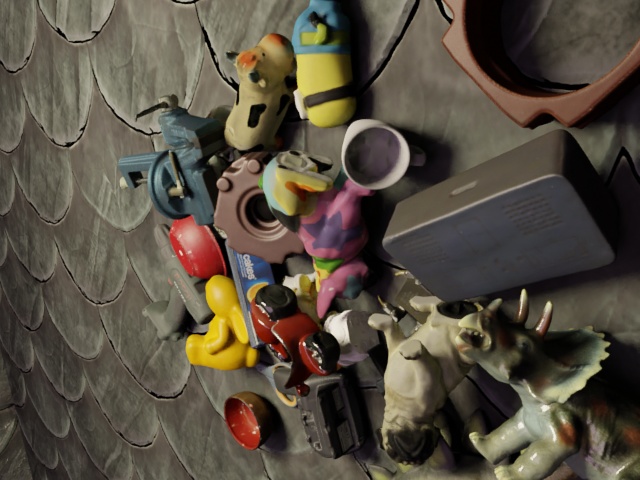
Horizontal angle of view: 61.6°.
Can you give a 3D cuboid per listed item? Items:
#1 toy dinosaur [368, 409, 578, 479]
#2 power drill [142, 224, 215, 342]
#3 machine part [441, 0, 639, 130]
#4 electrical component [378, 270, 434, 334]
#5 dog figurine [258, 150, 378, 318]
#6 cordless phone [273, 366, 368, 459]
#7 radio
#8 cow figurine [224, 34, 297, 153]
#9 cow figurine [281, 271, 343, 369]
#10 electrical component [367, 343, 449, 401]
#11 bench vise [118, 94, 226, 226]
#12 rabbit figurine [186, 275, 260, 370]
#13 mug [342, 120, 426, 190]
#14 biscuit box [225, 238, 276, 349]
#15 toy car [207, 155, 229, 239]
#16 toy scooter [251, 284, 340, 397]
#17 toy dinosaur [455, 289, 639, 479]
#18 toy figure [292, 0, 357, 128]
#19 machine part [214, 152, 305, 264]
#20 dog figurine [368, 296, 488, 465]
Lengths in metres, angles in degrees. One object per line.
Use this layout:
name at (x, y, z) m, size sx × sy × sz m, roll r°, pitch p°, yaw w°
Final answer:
toy dinosaur at (0.189, 0.339, 0.729) m, size 0.471 × 0.105 × 0.198 m, roll -30°, pitch 77°, yaw 34°
power drill at (-0.310, 0.106, 1.153) m, size 0.232 × 0.086 × 0.207 m, roll 50°, pitch 124°, yaw 17°
machine part at (0.235, -0.224, 0.514) m, size 0.201 × 0.087 × 0.201 m, roll 55°, pitch 132°, yaw 18°
electrical component at (0.130, 0.082, 0.741) m, size 0.078 × 0.045 × 0.102 m, roll 50°, pitch 131°, yaw 22°
dog figurine at (-0.002, -0.002, 0.761) m, size 0.108 × 0.192 × 0.219 m, roll -101°, pitch 21°, yaw -64°
cordless phone at (-0.015, 0.288, 0.922) m, size 0.184 × 0.089 × 0.146 m, roll -8°, pitch 99°, yaw 49°
radio at (0.194, -0.012, 0.593) m, size 0.131 × 0.073 × 0.230 m, roll 43°, pitch 142°, yaw -20°
cow figurine at (-0.091, -0.215, 0.799) m, size 0.085 × 0.127 × 0.194 m, roll 46°, pitch 133°, yaw 19°
cow figurine at (-0.018, 0.136, 0.883) m, size 0.098 × 0.068 × 0.167 m, roll -16°, pitch 89°, yaw 50°
electrical component at (0.121, 0.197, 0.768) m, size 0.048 × 0.075 × 0.119 m, roll -42°, pitch 71°, yaw 43°
bench vise at (-0.259, -0.124, 0.895) m, size 0.241 × 0.129 × 0.223 m, roll 0°, pitch 128°, yaw 32°
rabbit figurine at (-0.171, 0.152, 0.998) m, size 0.163 × 0.122 × 0.173 m, roll 11°, pitch 110°, yaw 36°
mug at (0.078, -0.120, 0.694) m, size 0.107 × 0.110 × 0.080 m, roll -101°, pitch 11°, yaw -65°
biscuit box at (-0.110, 0.080, 0.925) m, size 0.063 × 0.059 × 0.202 m, roll 134°, pitch 122°, yaw -68°
toy car at (-0.190, -0.100, 0.979) m, size 0.074 × 0.056 × 0.201 m, roll -8°, pitch 98°, yaw 45°
toy scooter at (-0.043, 0.159, 0.810) m, size 0.184 × 0.075 × 0.135 m, roll 39°, pitch 134°, yaw 36°
toy dinosaur at (0.299, 0.222, 0.544) m, size 0.405 × 0.131 × 0.192 m, roll 41°, pitch 93°, yaw 16°
toy figure at (0.007, -0.243, 0.729) m, size 0.089 × 0.082 × 0.180 m, roll 18°, pitch 113°, yaw 41°
machine part at (-0.081, -0.048, 0.839) m, size 0.179 × 0.056 × 0.179 m, roll 4°, pitch 112°, yaw 10°
dog figurine at (0.149, 0.179, 0.683) m, size 0.121 × 0.172 × 0.190 m, roll -121°, pitch 21°, yaw -66°
